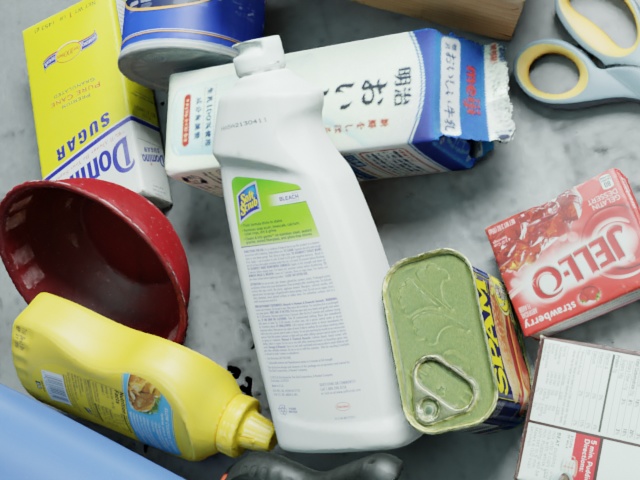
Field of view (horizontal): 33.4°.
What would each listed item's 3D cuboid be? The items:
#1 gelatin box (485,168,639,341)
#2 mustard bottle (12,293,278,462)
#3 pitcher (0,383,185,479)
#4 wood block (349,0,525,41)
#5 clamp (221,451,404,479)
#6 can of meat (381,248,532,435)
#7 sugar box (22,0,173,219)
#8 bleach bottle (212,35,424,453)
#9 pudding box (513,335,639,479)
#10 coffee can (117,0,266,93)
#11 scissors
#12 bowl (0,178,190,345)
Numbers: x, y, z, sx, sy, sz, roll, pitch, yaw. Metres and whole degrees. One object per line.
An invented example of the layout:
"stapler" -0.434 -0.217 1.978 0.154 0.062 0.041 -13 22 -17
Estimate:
"gelatin box" 0.152 0.010 0.636 0.089 0.030 0.073 -26 68 22
"mustard bottle" -0.115 0.103 0.726 0.192 0.096 0.058 18 46 21
"pitcher" -0.174 0.188 0.707 0.243 0.149 0.145 17 92 26
"wood block" 0.035 -0.202 0.668 0.206 0.091 0.090 16 86 5
"clamp" -0.001 0.160 0.650 0.172 0.039 0.120 8 127 31
"can of meat" 0.084 0.064 0.630 0.058 0.083 0.102 -18 71 24
"sugar box" -0.176 -0.097 0.833 0.093 0.048 0.176 -21 69 23
"bleach bottle" -0.004 0.001 0.650 0.103 0.068 0.251 -8 99 29
"pudding box" 0.173 0.107 0.599 0.114 0.039 0.090 9 83 28
"coffee can" -0.088 -0.186 0.770 0.103 0.102 0.140 -2 78 28
"scissors" 0.190 -0.077 0.643 0.096 0.016 0.202 -37 64 19
"bowl" -0.150 0.013 0.760 0.162 0.055 0.162 18 133 21
